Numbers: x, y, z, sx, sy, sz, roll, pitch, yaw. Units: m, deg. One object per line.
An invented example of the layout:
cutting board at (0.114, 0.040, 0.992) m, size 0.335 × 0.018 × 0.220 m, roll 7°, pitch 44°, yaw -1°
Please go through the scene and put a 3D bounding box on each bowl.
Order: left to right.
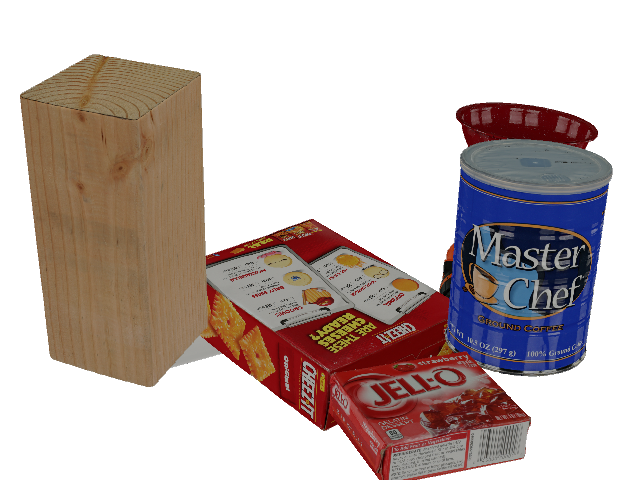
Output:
bowl at (0.232, -0.111, 1.225) m, size 0.162 × 0.055 × 0.162 m, roll 5°, pitch 23°, yaw -2°

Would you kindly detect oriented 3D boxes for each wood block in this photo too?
wood block at (-0.140, -0.013, 0.751) m, size 0.090 × 0.206 × 0.090 m, roll 13°, pitch 32°, yaw 19°

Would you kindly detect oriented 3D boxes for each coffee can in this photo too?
coffee can at (0.144, 0.010, 0.753) m, size 0.103 × 0.140 × 0.103 m, roll 2°, pitch 22°, yaw -1°

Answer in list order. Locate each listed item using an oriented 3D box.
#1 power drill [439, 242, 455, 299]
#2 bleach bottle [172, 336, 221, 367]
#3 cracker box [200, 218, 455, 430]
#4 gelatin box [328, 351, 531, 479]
power drill at (0.151, 0.112, 1.151) m, size 0.057 × 0.188 × 0.184 m, roll 7°, pitch 25°, yaw 8°
bleach bottle at (-0.109, 0.084, 1.228) m, size 0.250 × 0.068 × 0.103 m, roll -12°, pitch 34°, yaw -23°
cracker box at (-0.003, 0.069, 0.968) m, size 0.163 × 0.072 × 0.214 m, roll -20°, pitch 36°, yaw -36°
gelatin box at (0.058, 0.095, 0.586) m, size 0.089 × 0.030 × 0.073 m, roll -6°, pitch 26°, yaw -21°
